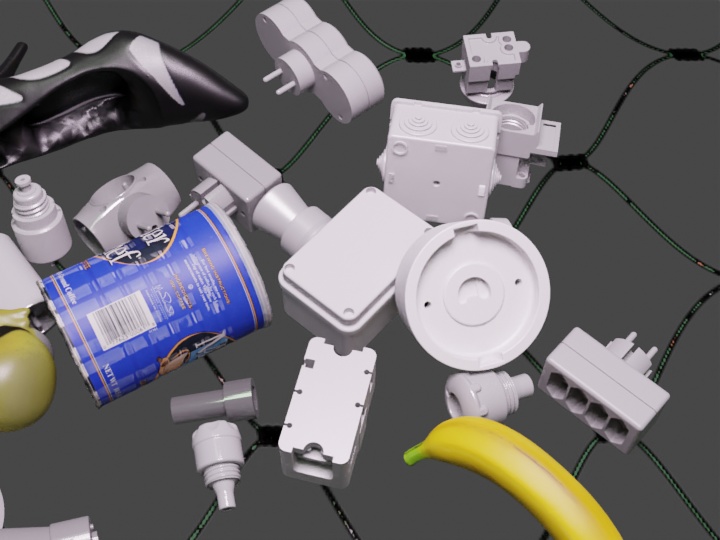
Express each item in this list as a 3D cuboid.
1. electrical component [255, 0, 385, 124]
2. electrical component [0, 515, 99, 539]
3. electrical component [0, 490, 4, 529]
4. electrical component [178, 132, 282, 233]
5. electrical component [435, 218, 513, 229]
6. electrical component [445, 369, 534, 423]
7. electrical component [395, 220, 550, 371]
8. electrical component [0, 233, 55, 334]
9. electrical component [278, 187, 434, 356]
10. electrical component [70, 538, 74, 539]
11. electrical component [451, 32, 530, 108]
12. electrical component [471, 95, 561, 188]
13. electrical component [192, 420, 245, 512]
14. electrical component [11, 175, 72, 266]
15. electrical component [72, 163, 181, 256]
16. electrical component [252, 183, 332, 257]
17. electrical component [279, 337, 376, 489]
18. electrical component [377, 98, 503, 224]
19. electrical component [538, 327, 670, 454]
[{"bbox_3d":[-0.050,-0.178,0.945,0.074,0.052,0.138,-35,64,-20],"label":"electrical component"},{"bbox_3d":[-0.208,0.188,0.721,0.065,0.044,0.044,-11,58,-13],"label":"electrical component"},{"bbox_3d":[-0.303,0.163,0.736,0.099,0.064,0.099,-7,50,8],"label":"electrical component"},{"bbox_3d":[-0.112,-0.060,0.874,0.066,0.047,0.077,39,65,21],"label":"electrical component"},{"bbox_3d":[0.095,-0.013,0.848,0.055,0.048,0.066,-17,59,-2],"label":"electrical component"},{"bbox_3d":[0.096,0.092,0.783,0.062,0.048,0.048,-14,59,-21],"label":"electrical component"},{"bbox_3d":[0.077,0.015,0.788,0.108,0.060,0.108,-1,97,-13],"label":"electrical component"},{"bbox_3d":[-0.283,0.023,0.822,0.079,0.043,0.077,-36,66,-17],"label":"electrical component"},{"bbox_3d":[0.000,0.000,0.831,0.078,0.057,0.113,36,64,20],"label":"electrical component"},{"bbox_3d":[-0.161,0.217,0.655,0.079,0.121,0.063,23,63,13],"label":"electrical component"},{"bbox_3d":[0.113,-0.174,0.942,0.066,0.055,0.048,-6,58,-3],"label":"electrical component"},{"bbox_3d":[0.123,-0.104,0.893,0.081,0.063,0.042,11,43,6],"label":"electrical component"},{"bbox_3d":[-0.098,0.139,0.756,0.035,0.035,0.061,-10,61,-7],"label":"electrical component"},{"bbox_3d":[-0.254,-0.041,0.846,0.040,0.078,0.040,-3,44,3],"label":"electrical component"},{"bbox_3d":[-0.177,-0.044,0.853,0.077,0.044,0.079,-42,32,-23],"label":"electrical component"},{"bbox_3d":[-0.052,-0.036,0.860,0.055,0.045,0.045,39,65,21],"label":"electrical component"},{"bbox_3d":[-0.022,0.103,0.766,0.050,0.055,0.089,12,58,7],"label":"electrical component"},{"bbox_3d":[0.064,-0.083,0.861,0.100,0.099,0.048,8,45,4],"label":"electrical component"},{"bbox_3d":[0.189,0.076,0.790,0.083,0.047,0.076,38,65,21],"label":"electrical component"}]
